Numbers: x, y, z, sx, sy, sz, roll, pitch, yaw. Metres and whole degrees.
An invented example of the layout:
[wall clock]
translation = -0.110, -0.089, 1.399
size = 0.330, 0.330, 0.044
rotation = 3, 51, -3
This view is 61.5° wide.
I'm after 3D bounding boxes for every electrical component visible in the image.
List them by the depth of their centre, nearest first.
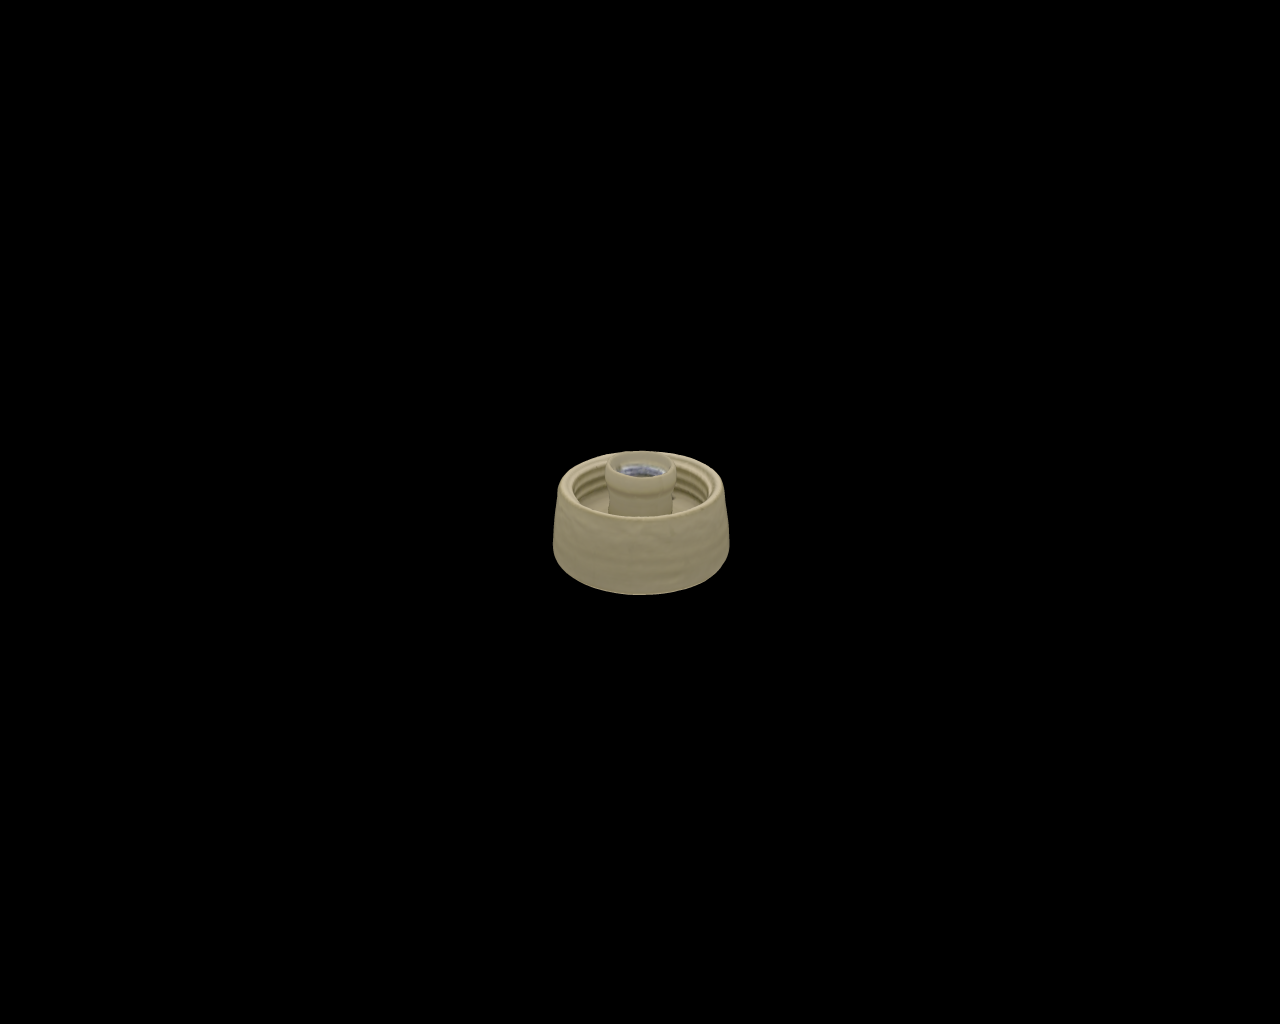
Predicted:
[electrical component]
translation = 0.001, -0.003, 0.650
size = 0.108, 0.060, 0.108
rotation = 0, 27, 0
